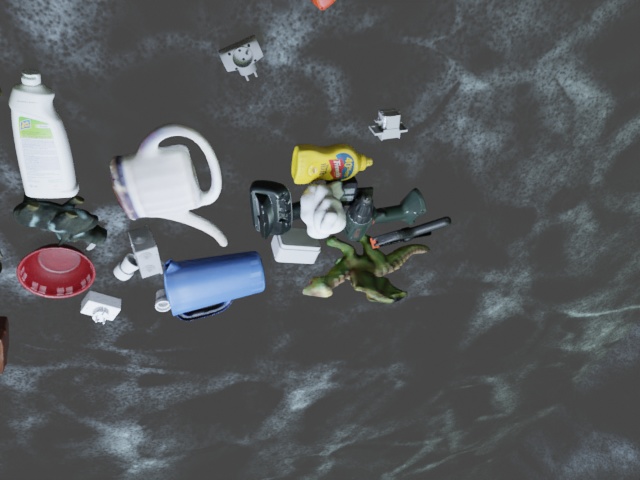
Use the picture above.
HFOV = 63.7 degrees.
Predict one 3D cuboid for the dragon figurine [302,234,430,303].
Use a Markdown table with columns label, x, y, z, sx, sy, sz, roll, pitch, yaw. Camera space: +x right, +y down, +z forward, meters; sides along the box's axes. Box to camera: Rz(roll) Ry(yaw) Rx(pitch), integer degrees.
| label | x | y | z | sx | sy | sz | roll | pitch | yaw |
| --- | --- | --- | --- | --- | --- | --- | --- | --- | --- |
| dragon figurine | 0.149 | 0.091 | 1.371 | 0.411 | 0.248 | 0.119 | -5 | 126 | -14 |

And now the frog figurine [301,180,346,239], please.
| label | x | y | z | sx | sy | sz | roll | pitch | yaw |
| --- | --- | --- | --- | --- | --- | --- | --- | --- | --- |
| frog figurine | 0.004 | -0.059 | 1.182 | 0.123 | 0.163 | 0.134 | 20 | 121 | 3 |

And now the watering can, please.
| label | x | y | z | sx | sy | sz | roll | pitch | yaw |
| --- | --- | --- | --- | --- | --- | --- | --- | --- | --- |
| watering can | -0.321 | -0.094 | 1.124 | 0.225 | 0.106 | 0.339 | -12 | 131 | -9 |
